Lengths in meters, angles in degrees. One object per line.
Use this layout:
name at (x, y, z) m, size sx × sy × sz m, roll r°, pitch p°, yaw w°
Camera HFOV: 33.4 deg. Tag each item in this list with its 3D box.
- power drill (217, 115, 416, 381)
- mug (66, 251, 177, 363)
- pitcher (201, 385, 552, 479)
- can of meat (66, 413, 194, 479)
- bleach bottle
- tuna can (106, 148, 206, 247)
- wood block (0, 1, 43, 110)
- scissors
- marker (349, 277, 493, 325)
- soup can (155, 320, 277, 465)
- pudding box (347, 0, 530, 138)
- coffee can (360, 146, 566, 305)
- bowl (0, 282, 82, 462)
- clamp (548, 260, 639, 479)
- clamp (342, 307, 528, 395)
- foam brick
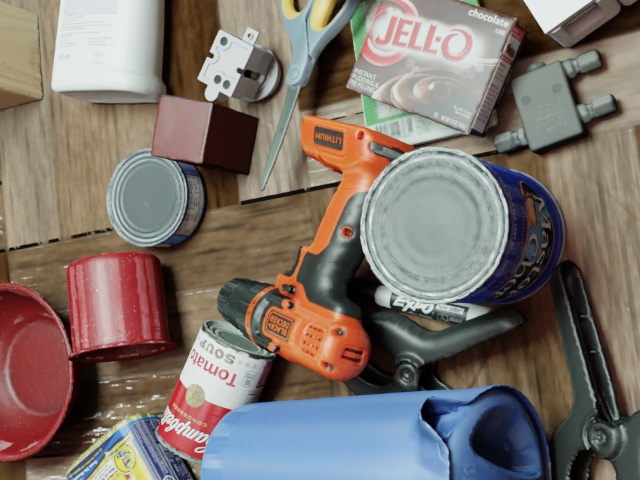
power drill at (-0.005, 0.001, 0.828) m, size 0.185 × 0.057 × 0.188 m, roll 19°, pitch 93°, yaw 53°
mug at (-0.179, 0.061, 0.926) m, size 0.117 × 0.093 × 0.081 m, roll -31°, pitch 64°, yaw 60°
pitcher at (0.038, 0.180, 0.770) m, size 0.243 × 0.144 × 0.149 m, roll -7°, pitch 86°, yaw 40°
can of meat at (-0.162, 0.210, 0.920) m, size 0.102 × 0.057 × 0.084 m, roll -41°, pitch 68°, yaw 19°
bleach bottle at (-0.178, -0.251, 0.949) m, size 0.103 × 0.068 × 0.251 m, roll 4°, pitch 87°, yaw 27°
tuna can at (-0.143, -0.036, 0.935) m, size 0.086 × 0.033 × 0.086 m, roll -2°, pitch 87°, yaw 28°
wood block at (-0.355, -0.177, 0.957) m, size 0.091 × 0.205 × 0.090 m, roll -8°, pitch 83°, yaw 27°
scissors at (-0.025, -0.146, 0.869) m, size 0.096 × 0.016 × 0.202 m, roll 38°, pitch 103°, yaw 46°
marker at (0.074, 0.049, 0.825) m, size 0.121 × 0.020 × 0.020 m, roll 12°, pitch 93°, yaw 28°
soup can at (-0.085, 0.125, 0.877) m, size 0.069 × 0.068 × 0.102 m, roll 28°, pitch 100°, yaw 26°
pudding box at (0.087, -0.136, 0.798) m, size 0.114 × 0.039 × 0.090 m, roll 25°, pitch 99°, yaw 26°
coffee can at (0.103, -0.006, 0.744) m, size 0.103 × 0.140 × 0.103 m, roll -2°, pitch 86°, yaw 27°
bowl at (-0.274, 0.120, 0.983) m, size 0.162 × 0.055 × 0.162 m, roll -2°, pitch 87°, yaw 28°
clamp at (0.208, 0.130, 0.718) m, size 0.165 × 0.036 × 0.210 m, roll 16°, pitch 101°, yaw 52°
clamp at (0.079, 0.089, 0.803) m, size 0.172 × 0.039 × 0.120 m, roll 18°, pitch 105°, yaw 25°
foam brick at (-0.095, -0.086, 0.888) m, size 0.053 × 0.078 × 0.051 m, roll 12°, pitch 92°, yaw 27°
